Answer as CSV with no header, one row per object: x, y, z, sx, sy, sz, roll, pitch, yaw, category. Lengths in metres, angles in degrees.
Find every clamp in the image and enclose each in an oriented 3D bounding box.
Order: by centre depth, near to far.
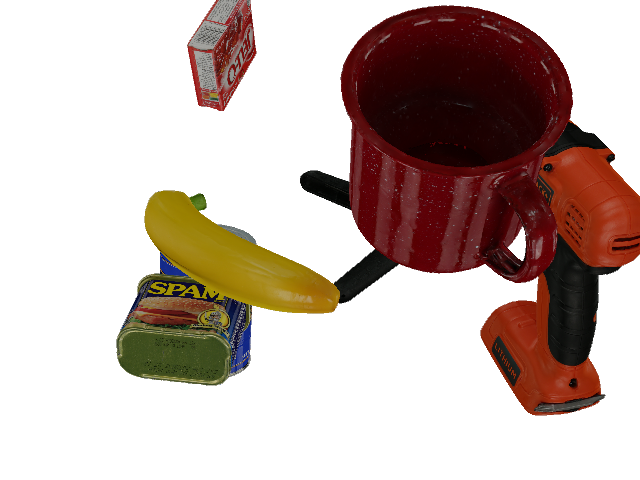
0.088,-0.006,1.064,0.210,0.164,0.036,0,-40,-6,clamp

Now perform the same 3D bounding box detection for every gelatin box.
-0.089,-0.177,0.990,0.030,0.089,0.073,14,-38,14,gelatin box

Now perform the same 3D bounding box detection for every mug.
0.060,-0.031,0.454,0.093,0.117,0.081,-27,-30,-18,mug

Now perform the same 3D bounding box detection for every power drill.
0.148,0.007,0.713,0.057,0.188,0.184,-9,35,-11,power drill

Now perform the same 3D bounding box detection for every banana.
-0.065,0.002,0.683,0.069,0.037,0.198,-14,29,-28,banana

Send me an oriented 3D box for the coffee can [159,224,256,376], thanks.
-0.123,0.065,1.152,0.103,0.140,0.103,3,22,-2,coffee can

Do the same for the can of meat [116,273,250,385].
-0.117,0.076,0.913,0.102,0.057,0.084,5,30,5,can of meat
